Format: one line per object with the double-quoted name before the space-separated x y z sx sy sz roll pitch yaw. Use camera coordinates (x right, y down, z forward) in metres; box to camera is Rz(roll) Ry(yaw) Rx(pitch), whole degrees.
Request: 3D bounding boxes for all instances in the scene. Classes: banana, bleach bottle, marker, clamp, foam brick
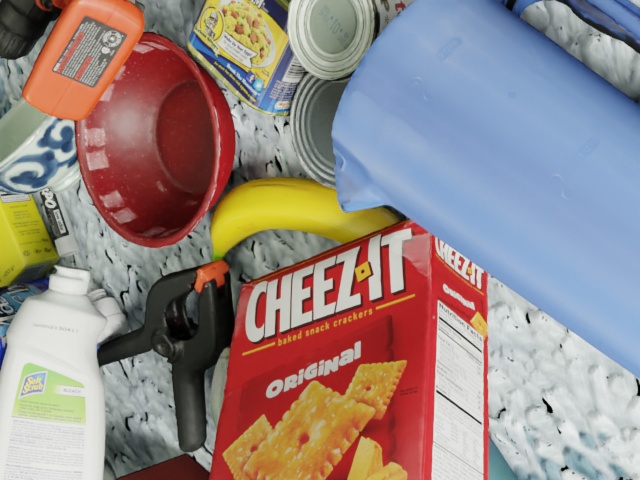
"banana" -0.016 -0.014 0.758 0.198 0.037 0.069 -3 124 43
"bleach bottle" -0.211 0.147 0.856 0.068 0.102 0.251 -170 89 -71
"marker" -0.240 -0.044 0.948 0.020 0.020 0.121 -25 81 40
"clamp" -0.107 0.089 0.841 0.120 0.039 0.172 44 130 6
"foam brick" -0.125 0.215 0.861 0.051 0.078 0.053 32 115 32

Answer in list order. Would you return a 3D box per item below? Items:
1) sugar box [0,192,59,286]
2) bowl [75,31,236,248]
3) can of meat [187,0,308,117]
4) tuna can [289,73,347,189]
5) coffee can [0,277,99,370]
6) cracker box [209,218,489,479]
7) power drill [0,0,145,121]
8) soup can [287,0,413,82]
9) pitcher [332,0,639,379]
"sugar box" -0.311 -0.034 0.991 0.093 0.048 0.176 -39 74 37
"bowl" -0.116 -0.077 0.815 0.162 0.055 0.162 8 103 39
"can of meat" -0.038 -0.146 0.737 0.102 0.057 0.084 46 125 25
"tuna can" 0.023 -0.078 0.712 0.086 0.033 0.086 7 101 38
"coffee can" -0.272 0.091 0.919 0.103 0.140 0.103 8 103 39
"cracker box" 0.015 0.104 0.645 0.164 0.072 0.213 -22 46 33
"power drill" -0.201 -0.177 0.822 0.185 0.057 0.188 -52 40 27
"soup can" 0.037 -0.131 0.647 0.069 0.102 0.068 9 104 38
"pitcher" 0.139 -0.034 0.574 0.243 0.144 0.149 40 133 24
